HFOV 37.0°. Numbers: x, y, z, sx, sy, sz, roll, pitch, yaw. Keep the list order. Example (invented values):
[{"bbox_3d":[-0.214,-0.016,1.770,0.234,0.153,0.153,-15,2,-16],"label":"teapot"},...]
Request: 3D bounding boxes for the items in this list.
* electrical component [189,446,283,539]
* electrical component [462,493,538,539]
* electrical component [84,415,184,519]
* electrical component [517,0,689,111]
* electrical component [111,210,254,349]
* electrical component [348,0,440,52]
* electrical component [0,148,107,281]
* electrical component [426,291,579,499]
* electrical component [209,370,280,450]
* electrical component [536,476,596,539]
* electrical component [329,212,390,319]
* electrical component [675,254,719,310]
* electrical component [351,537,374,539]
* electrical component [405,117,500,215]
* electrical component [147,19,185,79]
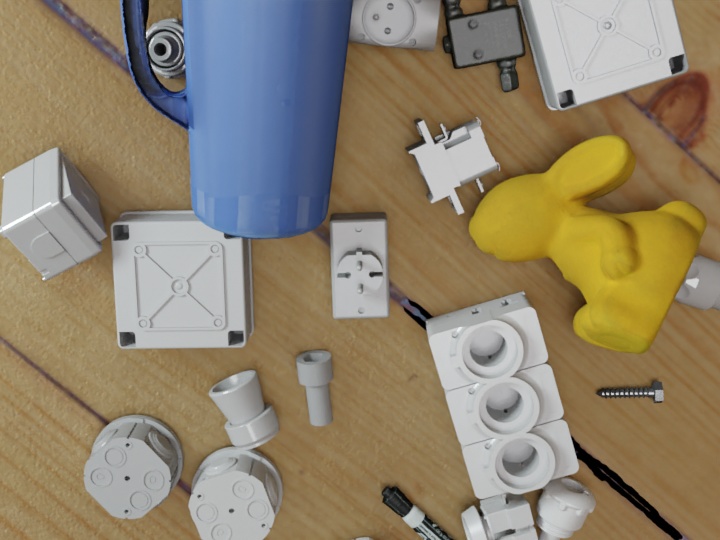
[{"bbox_3d":[-0.108,0.198,0.932,0.080,0.051,0.080,0,102,0],"label":"electrical component"},{"bbox_3d":[0.121,0.225,0.940,0.055,0.048,0.066,-16,102,-4],"label":"electrical component"},{"bbox_3d":[-0.195,0.170,0.927,0.080,0.051,0.080,0,102,0],"label":"electrical component"},{"bbox_3d":[0.189,-0.191,0.843,0.109,0.056,0.108,-17,101,4],"label":"electrical component"},{"bbox_3d":[-0.145,0.007,0.889,0.109,0.056,0.108,-1,102,1],"label":"electrical component"},{"bbox_3d":[0.025,-0.216,0.845,0.077,0.044,0.079,6,102,-1],"label":"electrical component"},{"bbox_3d":[-0.244,-0.051,0.862,0.061,0.096,0.061,-27,130,6],"label":"electrical component"},{"bbox_3d":[0.119,0.106,0.905,0.089,0.061,0.150,-17,102,4],"label":"electrical component"},{"bbox_3d":[-0.098,0.120,0.919,0.045,0.045,0.055,-22,101,5],"label":"electrical component"},{"bbox_3d":[0.174,0.214,0.938,0.048,0.048,0.062,18,108,-3],"label":"electrical component"},{"bbox_3d":[0.000,0.000,0.876,0.047,0.075,0.083,-2,102,1],"label":"electrical component"},{"bbox_3d":[0.292,0.013,0.893,0.062,0.043,0.043,18,102,-4],"label":"electrical component"},{"bbox_3d":[0.006,0.281,0.949,0.080,0.051,0.080,0,102,0],"label":"electrical component"},{"bbox_3d":[0.075,-0.090,0.874,0.064,0.042,0.081,-25,101,2],"label":"electrical component"},{"bbox_3d":[-0.152,-0.174,0.847,0.048,0.062,0.048,0,102,0],"label":"electrical component"}]
